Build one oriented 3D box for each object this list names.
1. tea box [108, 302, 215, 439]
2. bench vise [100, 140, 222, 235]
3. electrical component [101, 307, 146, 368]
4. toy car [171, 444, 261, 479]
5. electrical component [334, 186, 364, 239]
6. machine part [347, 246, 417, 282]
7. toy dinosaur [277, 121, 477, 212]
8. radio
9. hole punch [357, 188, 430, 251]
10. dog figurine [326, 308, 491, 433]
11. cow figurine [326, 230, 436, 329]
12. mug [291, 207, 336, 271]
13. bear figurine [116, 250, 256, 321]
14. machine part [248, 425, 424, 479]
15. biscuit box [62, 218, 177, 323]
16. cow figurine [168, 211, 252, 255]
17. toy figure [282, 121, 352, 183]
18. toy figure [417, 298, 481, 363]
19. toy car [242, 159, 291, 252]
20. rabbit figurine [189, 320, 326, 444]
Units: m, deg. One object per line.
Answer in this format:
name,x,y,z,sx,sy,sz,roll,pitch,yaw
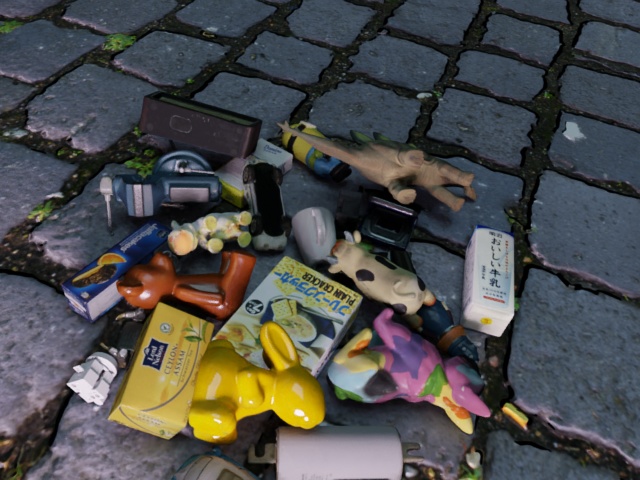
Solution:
tea box,-0.228,0.188,0.787,0.098,0.068,0.170,26,45,-21
bench vise,-0.305,-0.118,1.054,0.224,0.128,0.241,-11,29,-5
electrical component,-0.291,0.156,0.843,0.078,0.045,0.102,12,47,5
toy car,-0.123,0.327,0.672,0.162,0.102,0.109,23,49,16
electrical component,0.058,-0.065,1.078,0.048,0.074,0.119,11,51,1
machine part,0.112,0.050,1.006,0.139,0.039,0.084,2,53,-8
toy dinosaur,0.143,-0.152,1.079,0.471,0.105,0.199,14,18,-32
radio,-0.241,-0.234,1.090,0.230,0.073,0.131,14,19,-3
hole punch,0.140,-0.043,1.076,0.142,0.092,0.116,17,18,11
dog figurine,0.141,0.217,0.811,0.219,0.108,0.191,38,53,21
cow figurine,0.090,0.059,0.905,0.195,0.127,0.085,31,77,37
mug,-0.002,-0.003,0.998,0.081,0.109,0.107,-5,61,-17
bear figurine,-0.220,0.059,0.873,0.196,0.120,0.132,18,81,-16
machine part,0.023,0.295,0.738,0.243,0.079,0.079,3,47,-7
biscuit box,-0.338,0.047,0.927,0.063,0.059,0.203,29,50,18
cow figurine,-0.211,-0.014,0.966,0.098,0.068,0.167,8,14,44
toy figure,-0.010,-0.195,1.186,0.089,0.082,0.180,-27,59,-27
toy figure,0.210,0.152,0.911,0.155,0.064,0.057,49,21,26
toy car,-0.106,-0.071,1.044,0.073,0.056,0.202,2,61,-26
rabbit figurine,-0.076,0.200,0.723,0.173,0.121,0.162,8,49,3
